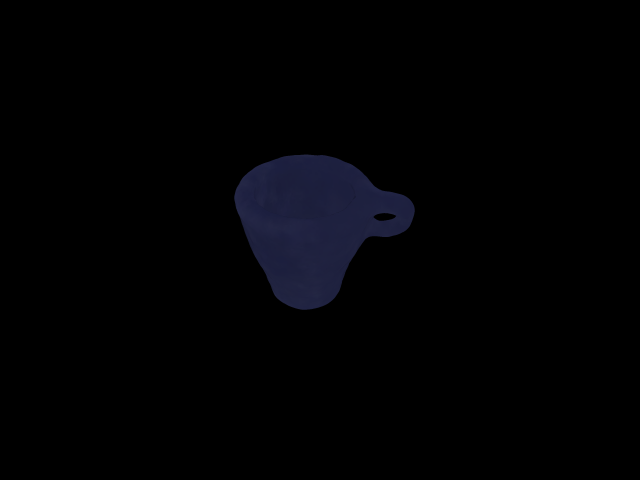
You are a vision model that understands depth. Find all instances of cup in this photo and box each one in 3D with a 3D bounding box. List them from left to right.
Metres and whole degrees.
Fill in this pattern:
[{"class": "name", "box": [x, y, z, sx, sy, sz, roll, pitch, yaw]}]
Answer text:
[{"class": "cup", "box": [0.004, 0.001, 0.400, 0.117, 0.095, 0.091, 4, 39, 5]}]
